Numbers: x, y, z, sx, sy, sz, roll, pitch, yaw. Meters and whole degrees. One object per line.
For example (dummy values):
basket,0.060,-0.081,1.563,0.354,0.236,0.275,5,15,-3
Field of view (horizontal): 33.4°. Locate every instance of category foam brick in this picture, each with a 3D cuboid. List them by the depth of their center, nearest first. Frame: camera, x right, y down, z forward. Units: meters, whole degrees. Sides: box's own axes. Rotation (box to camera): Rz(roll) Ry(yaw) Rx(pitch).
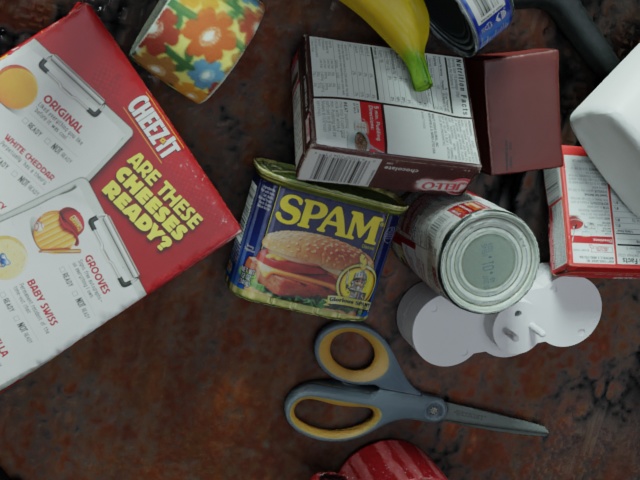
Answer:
foam brick,0.126,-0.086,0.707,0.053,0.051,0.078,-8,104,-10

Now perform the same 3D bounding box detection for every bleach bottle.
bleach bottle,0.283,-0.129,0.712,0.250,0.068,0.102,-43,103,-14

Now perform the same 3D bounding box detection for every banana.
banana,-0.006,-0.159,0.627,0.197,0.037,0.069,23,56,-22

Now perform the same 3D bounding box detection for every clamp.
clamp,0.157,-0.191,0.694,0.171,0.039,0.120,24,98,-19

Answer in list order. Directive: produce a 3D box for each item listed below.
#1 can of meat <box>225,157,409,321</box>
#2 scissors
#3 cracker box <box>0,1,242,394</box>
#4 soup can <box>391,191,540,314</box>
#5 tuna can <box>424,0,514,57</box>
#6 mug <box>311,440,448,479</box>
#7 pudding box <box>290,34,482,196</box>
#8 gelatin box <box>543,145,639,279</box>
can of meat,-0.005,0.001,0.695,0.102,0.057,0.084,14,103,-16
scissors,0.074,0.102,0.759,0.201,0.016,0.096,-1,104,-13
cracker box,-0.182,-0.016,0.640,0.213,0.072,0.164,-35,109,-4
soup can,0.091,0.003,0.693,0.068,0.102,0.068,-3,104,-13
tuna can,0.080,-0.157,0.660,0.033,0.086,0.086,-39,109,-4
mug,0.045,0.187,0.738,0.117,0.081,0.093,18,99,-17
pudding box,0.040,-0.078,0.671,0.113,0.039,0.090,6,58,-16
gelatin box,0.194,-0.018,0.733,0.073,0.030,0.089,2,75,-14
